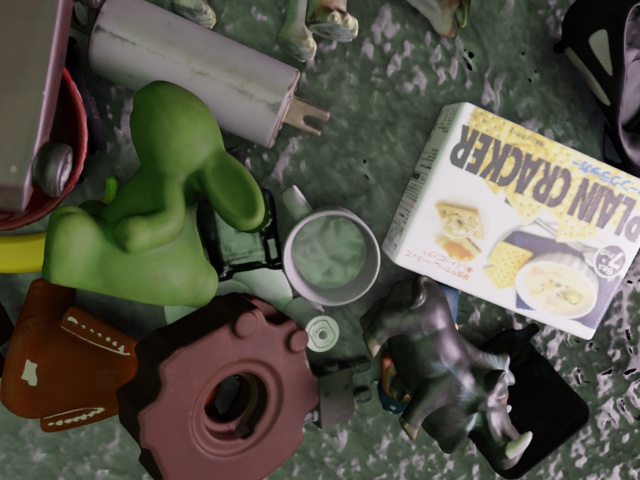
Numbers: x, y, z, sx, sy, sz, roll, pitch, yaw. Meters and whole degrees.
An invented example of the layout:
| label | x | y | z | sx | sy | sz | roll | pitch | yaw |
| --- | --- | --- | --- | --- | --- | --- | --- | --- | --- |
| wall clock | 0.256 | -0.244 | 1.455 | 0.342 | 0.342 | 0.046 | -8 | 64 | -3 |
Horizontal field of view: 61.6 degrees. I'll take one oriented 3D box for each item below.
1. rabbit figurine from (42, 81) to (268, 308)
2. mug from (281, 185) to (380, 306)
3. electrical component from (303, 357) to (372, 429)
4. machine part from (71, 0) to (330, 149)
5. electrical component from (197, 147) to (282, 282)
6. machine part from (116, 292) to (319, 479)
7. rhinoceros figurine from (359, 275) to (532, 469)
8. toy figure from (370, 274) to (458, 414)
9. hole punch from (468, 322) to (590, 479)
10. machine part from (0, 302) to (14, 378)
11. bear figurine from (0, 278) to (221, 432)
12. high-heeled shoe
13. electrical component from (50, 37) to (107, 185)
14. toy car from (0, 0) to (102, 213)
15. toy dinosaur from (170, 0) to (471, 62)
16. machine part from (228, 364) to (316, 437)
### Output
| label | x | y | z | sx | sy | sz | roll | pitch | yaw |
| --- | --- | --- | --- | --- | --- | --- | --- | --- | --- |
| rabbit figurine | -0.120 | -0.037 | 0.427 | 0.159 | 0.121 | 0.170 | 16 | 92 | -3 |
| mug | -0.001 | -0.001 | 0.492 | 0.081 | 0.107 | 0.109 | -40 | 97 | 4 |
| electrical component | 0.012 | 0.155 | 0.548 | 0.094 | 0.021 | 0.063 | -11 | 105 | -28 |
| machine part | -0.108 | -0.147 | 0.474 | 0.243 | 0.079 | 0.079 | 21 | 99 | -7 |
| electrical component | -0.079 | -0.023 | 0.511 | 0.075 | 0.048 | 0.119 | -14 | 84 | -2 |
| machine part | -0.081 | 0.137 | 0.466 | 0.179 | 0.056 | 0.179 | -10 | 106 | -35 |
| rhinoceros figurine | 0.113 | 0.121 | 0.483 | 0.112 | 0.073 | 0.190 | -32 | 94 | 2 |
| toy figure | 0.093 | 0.112 | 0.547 | 0.064 | 0.057 | 0.154 | 25 | 102 | 36 |
| hole punch | 0.194 | 0.164 | 0.555 | 0.142 | 0.092 | 0.116 | -41 | 70 | 7 |
| machine part | -0.400 | 0.075 | 0.479 | 0.201 | 0.087 | 0.201 | -22 | 103 | 13 |
| bear figurine | -0.188 | 0.116 | 0.516 | 0.196 | 0.132 | 0.120 | 7 | 102 | -23 |
| high-heeled shoe | 0.298 | -0.114 | 0.467 | 0.248 | 0.145 | 0.086 | 41 | 97 | -8 |
| electrical component | -0.264 | -0.109 | 0.483 | 0.115 | 0.058 | 0.134 | -9 | 102 | 1 |
| toy car | -0.207 | -0.121 | 0.371 | 0.089 | 0.053 | 0.202 | 10 | 95 | -17 |
| toy dinosaur | -0.050 | -0.270 | 0.439 | 0.405 | 0.131 | 0.192 | 20 | 87 | -2 |
| machine part | -0.066 | 0.174 | 0.556 | 0.084 | 0.039 | 0.139 | 30 | 98 | -20 |
